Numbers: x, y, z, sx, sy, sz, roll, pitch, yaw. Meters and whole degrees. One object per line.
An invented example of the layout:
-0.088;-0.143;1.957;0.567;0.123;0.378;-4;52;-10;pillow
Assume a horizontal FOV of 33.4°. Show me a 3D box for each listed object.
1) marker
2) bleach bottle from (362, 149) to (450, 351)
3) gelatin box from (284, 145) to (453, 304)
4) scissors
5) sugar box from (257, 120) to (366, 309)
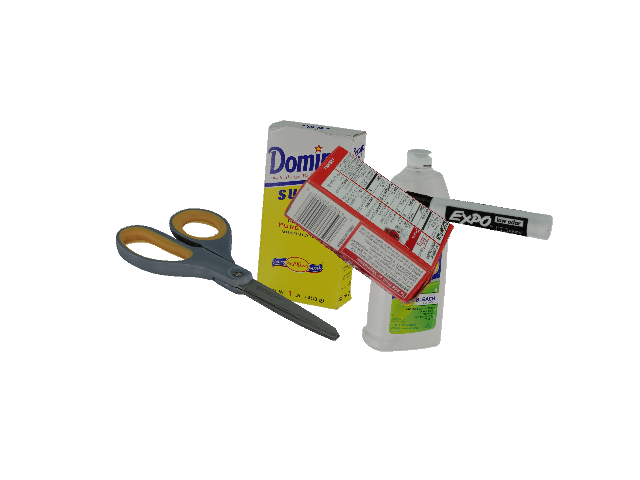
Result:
0.116;-0.020;0.817;0.121;0.020;0.020;11;4;23;marker
0.110;0.011;1.347;0.102;0.251;0.068;-3;16;-18;bleach bottle
0.030;-0.010;0.620;0.089;0.030;0.073;36;26;0;gelatin box
-0.057;0.018;0.788;0.202;0.016;0.096;17;34;22;scissors
-0.011;-0.026;1.066;0.093;0.176;0.048;9;16;20;sugar box
